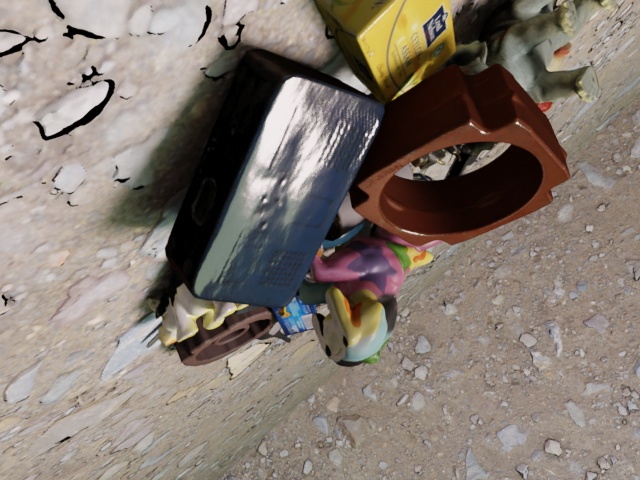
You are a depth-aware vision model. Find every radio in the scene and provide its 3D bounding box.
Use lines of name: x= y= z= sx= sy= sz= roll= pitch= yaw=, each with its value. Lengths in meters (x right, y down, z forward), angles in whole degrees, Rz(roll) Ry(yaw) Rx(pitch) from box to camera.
radio: x=-0.046 y=-0.049 z=0.505 sx=0.131 sy=0.073 sz=0.229 roll=9 pitch=113 yaw=-44

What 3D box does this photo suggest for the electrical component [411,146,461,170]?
electrical component: x=0.175 y=-0.146 z=0.846 sx=0.102 sy=0.078 sz=0.045 roll=-17 pitch=169 yaw=-47

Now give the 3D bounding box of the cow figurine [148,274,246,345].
cow figurine: x=-0.164 y=0.072 z=0.674 sx=0.167 sy=0.098 sz=0.068 roll=-30 pitch=175 yaw=36

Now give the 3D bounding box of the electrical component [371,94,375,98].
electrical component: x=0.053 y=-0.122 z=0.693 sx=0.134 sy=0.058 sz=0.114 roll=-33 pitch=163 yaw=-25

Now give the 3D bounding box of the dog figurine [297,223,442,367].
dog figurine: x=0.088 y=0.053 z=0.723 sx=0.219 sy=0.192 sz=0.108 roll=-17 pitch=150 yaw=-21

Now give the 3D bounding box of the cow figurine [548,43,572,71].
cow figurine: x=0.316 y=-0.252 z=0.898 sx=0.195 sy=0.086 sz=0.127 roll=-39 pitch=156 yaw=-11

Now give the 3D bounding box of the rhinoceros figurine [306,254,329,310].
rhinoceros figurine: x=0.017 y=0.072 z=0.967 sx=0.190 sy=0.112 sz=0.073 roll=39 pitch=66 yaw=-37

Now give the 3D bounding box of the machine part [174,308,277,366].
machine part: x=-0.150 y=0.140 z=0.867 sx=0.179 sy=0.056 sz=0.179 roll=-28 pitch=162 yaw=-10

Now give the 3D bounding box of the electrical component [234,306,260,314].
electrical component: x=-0.110 y=0.062 z=0.711 sx=0.048 sy=0.075 sz=0.119 roll=-11 pitch=135 yaw=-50

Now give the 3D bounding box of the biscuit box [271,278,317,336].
biscuit box: x=-0.050 y=0.073 z=0.819 sx=0.059 sy=0.063 sz=0.202 roll=-14 pitch=143 yaw=2

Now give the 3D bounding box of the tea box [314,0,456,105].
tea box: x=0.068 y=-0.203 z=0.511 sx=0.098 sy=0.068 sz=0.169 roll=-43 pitch=162 yaw=9

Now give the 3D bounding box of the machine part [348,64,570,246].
machine part: x=0.145 y=-0.082 z=0.587 sx=0.201 sy=0.087 sz=0.201 roll=-26 pitch=143 yaw=35

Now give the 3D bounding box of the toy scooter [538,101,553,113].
toy scooter: x=0.252 y=-0.193 z=0.780 sx=0.184 sy=0.075 sz=0.135 roll=-7 pitch=-172 yaw=7

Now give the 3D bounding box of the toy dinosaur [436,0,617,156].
toy dinosaur: x=0.253 y=-0.251 z=0.685 sx=0.192 sy=0.131 sz=0.405 roll=-9 pitch=-144 yaw=44

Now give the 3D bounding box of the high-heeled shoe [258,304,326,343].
high-heeled shoe: x=-0.045 y=0.091 z=1.032 sx=0.248 sy=0.086 sz=0.145 roll=-56 pitch=133 yaw=-14

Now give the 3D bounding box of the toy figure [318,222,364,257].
toy figure: x=-0.001 y=-0.001 z=0.871 sx=0.154 sy=0.064 sz=0.058 roll=-31 pitch=-162 yaw=-16

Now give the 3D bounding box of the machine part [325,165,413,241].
machine part: x=0.059 y=-0.069 z=0.789 sx=0.243 sy=0.079 sz=0.079 roll=-31 pitch=160 yaw=-36

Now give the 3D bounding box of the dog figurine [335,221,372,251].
dog figurine: x=0.094 y=-0.034 z=0.965 sx=0.121 sy=0.191 sz=0.172 roll=20 pitch=83 yaw=-28
